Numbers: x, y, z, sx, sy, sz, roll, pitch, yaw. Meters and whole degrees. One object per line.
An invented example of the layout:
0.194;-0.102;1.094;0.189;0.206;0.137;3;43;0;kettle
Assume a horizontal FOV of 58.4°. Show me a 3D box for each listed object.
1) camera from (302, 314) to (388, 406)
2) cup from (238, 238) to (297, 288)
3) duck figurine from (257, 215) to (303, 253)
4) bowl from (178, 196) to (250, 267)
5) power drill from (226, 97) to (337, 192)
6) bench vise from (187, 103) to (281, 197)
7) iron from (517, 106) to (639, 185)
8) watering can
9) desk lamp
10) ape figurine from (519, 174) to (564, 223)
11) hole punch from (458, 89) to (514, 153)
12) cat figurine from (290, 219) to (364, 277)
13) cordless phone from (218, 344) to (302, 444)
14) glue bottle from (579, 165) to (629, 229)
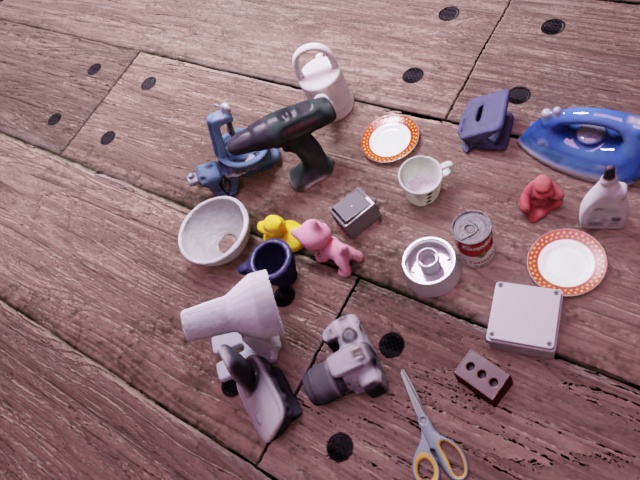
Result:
0.031;0.219;1.007;0.137;0.101;0.143;-28;56;5;camera
-0.096;0.061;1.147;0.117;0.095;0.091;-18;57;11;cup
-0.081;-0.020;1.192;0.104;0.086;0.077;4;64;23;duck figurine
-0.217;-0.007;1.244;0.167;0.075;0.167;-9;59;16;bowl
-0.059;-0.195;1.208;0.229;0.209;0.075;-32;56;2;power drill
-0.205;-0.187;1.252;0.207;0.220;0.121;-46;56;-7;bench vise
0.484;-0.194;1.040;0.257;0.142;0.119;17;70;28;iron
0.006;-0.357;1.282;0.101;0.194;0.172;-31;56;2;watering can
-0.143;0.158;1.039;0.203;0.214;0.117;-24;56;7;desk lamp
0.402;-0.085;1.040;0.077;0.092;0.076;2;63;22;ape figurine
0.332;-0.241;1.155;0.100;0.091;0.109;7;65;24;hole punch
0.010;0.004;1.124;0.127;0.118;0.067;27;75;31;cat figurine
-0.118;0.260;0.989;0.094;0.185;0.147;-38;56;-2;cordless phone
0.478;-0.073;0.955;0.078;0.173;0.037;2;63;22;glue bottle
